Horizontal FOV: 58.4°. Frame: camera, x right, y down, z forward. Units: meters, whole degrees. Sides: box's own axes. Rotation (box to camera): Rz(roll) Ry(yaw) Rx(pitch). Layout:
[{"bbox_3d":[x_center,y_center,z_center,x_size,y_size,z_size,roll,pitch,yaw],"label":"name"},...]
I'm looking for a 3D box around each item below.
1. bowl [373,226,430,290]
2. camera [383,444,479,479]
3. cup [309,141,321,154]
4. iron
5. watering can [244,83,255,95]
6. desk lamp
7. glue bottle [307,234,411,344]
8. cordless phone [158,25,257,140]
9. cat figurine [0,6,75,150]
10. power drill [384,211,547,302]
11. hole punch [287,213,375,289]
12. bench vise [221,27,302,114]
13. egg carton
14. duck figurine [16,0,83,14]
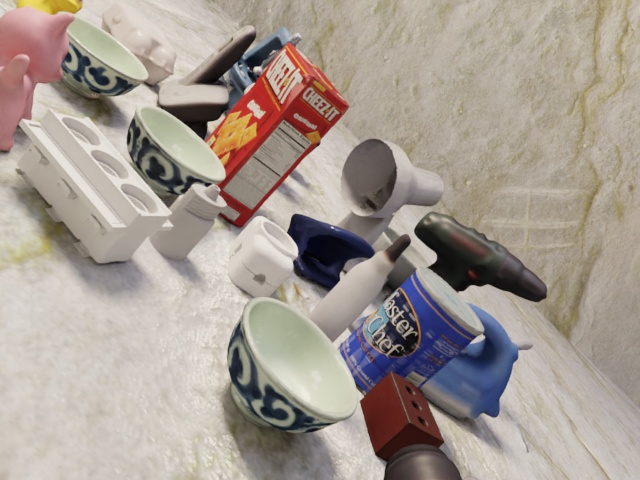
[{"bbox_3d":[0.148,0.049,1.085,0.168,0.074,0.167,40,15,-13],"label":"bowl"},{"bbox_3d":[0.108,0.230,0.444,0.143,0.100,0.136,39,16,-18],"label":"camera"},{"bbox_3d":[-0.064,-0.205,1.186,0.092,0.095,0.117,32,19,-36],"label":"cup"},{"bbox_3d":[0.177,0.137,0.793,0.259,0.141,0.118,36,17,-25],"label":"iron"},{"bbox_3d":[-0.065,-0.209,1.003,0.100,0.194,0.173,49,16,18],"label":"watering can"},{"bbox_3d":[0.098,-0.048,0.951,0.204,0.213,0.117,25,24,-50],"label":"desk lamp"},{"bbox_3d":[0.028,0.057,0.566,0.037,0.173,0.078,43,15,-1],"label":"glue bottle"},{"bbox_3d":[-0.167,-0.260,0.897,0.094,0.185,0.147,34,17,-30],"label":"cordless phone"},{"bbox_3d":[-0.263,-0.158,0.505,0.067,0.117,0.127,35,17,-30],"label":"cat figurine"},{"bbox_3d":[0.221,0.074,0.946,0.229,0.208,0.076,44,15,3],"label":"power drill"},{"bbox_3d":[0.008,0.003,0.817,0.109,0.091,0.101,29,21,-43],"label":"hole punch"},{"bbox_3d":[-0.145,-0.363,1.164,0.207,0.219,0.122,48,16,18],"label":"bench vise"},{"bbox_3d":[-0.303,-0.326,0.948,0.108,0.069,0.150,25,24,-50],"label":"egg carton"},{"bbox_3d":[-0.353,-0.320,0.772,0.078,0.086,0.104,27,22,-47],"label":"duck figurine"}]
